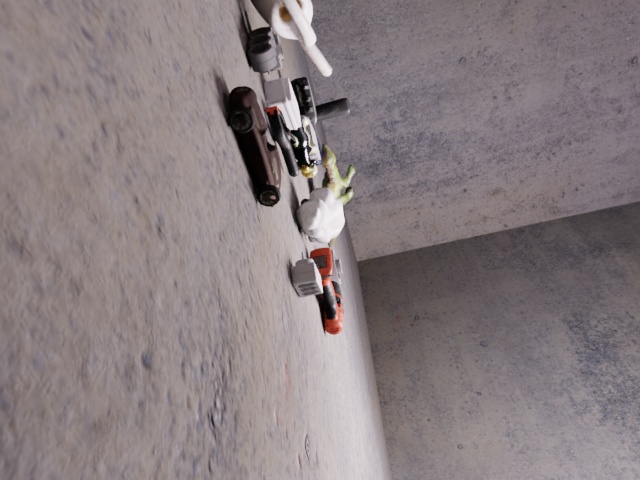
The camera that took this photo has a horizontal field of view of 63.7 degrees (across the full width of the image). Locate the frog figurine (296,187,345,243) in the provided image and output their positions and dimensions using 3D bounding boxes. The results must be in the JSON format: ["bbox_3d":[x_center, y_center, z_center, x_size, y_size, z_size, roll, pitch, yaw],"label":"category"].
[{"bbox_3d":[0.004,-0.063,1.242,0.158,0.122,0.138,119,-21,-81],"label":"frog figurine"}]

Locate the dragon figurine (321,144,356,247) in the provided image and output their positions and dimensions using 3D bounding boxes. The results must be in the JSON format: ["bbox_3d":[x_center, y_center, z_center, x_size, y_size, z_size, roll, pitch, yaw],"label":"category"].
[{"bbox_3d":[0.023,-0.122,1.716,0.246,0.122,0.403,-42,138,-61],"label":"dragon figurine"}]

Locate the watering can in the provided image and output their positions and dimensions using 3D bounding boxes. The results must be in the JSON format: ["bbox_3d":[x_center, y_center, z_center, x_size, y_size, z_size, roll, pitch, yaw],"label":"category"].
[{"bbox_3d":[-0.074,-0.501,1.133,0.227,0.104,0.345,56,6,17],"label":"watering can"}]
